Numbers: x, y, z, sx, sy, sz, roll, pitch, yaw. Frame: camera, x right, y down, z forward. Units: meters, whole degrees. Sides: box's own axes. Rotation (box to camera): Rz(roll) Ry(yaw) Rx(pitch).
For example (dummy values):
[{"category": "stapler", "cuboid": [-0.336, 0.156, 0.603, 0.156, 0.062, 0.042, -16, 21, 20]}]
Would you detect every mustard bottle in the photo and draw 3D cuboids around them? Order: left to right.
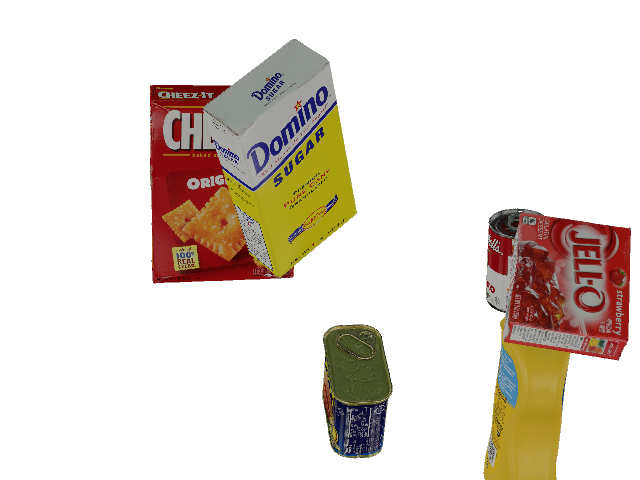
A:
[{"category": "mustard bottle", "cuboid": [0.171, 0.119, 0.871, 0.058, 0.192, 0.096, 3, 18, 1]}]

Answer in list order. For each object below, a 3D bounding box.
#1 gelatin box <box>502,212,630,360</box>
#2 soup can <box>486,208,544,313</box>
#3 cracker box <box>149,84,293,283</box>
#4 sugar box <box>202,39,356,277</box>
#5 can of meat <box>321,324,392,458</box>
[{"category": "gelatin box", "cuboid": [0.159, 0.027, 0.682, 0.073, 0.089, 0.030, 9, -35, 7]}, {"category": "soup can", "cuboid": [0.223, 0.024, 1.209, 0.068, 0.102, 0.068, -2, 29, 1]}, {"category": "cracker box", "cuboid": [-0.108, -0.061, 1.190, 0.164, 0.214, 0.072, -1, 24, -10]}, {"category": "sugar box", "cuboid": [-0.026, -0.058, 0.819, 0.048, 0.093, 0.176, 38, -22, 29]}, {"category": "can of meat", "cuboid": [0.032, 0.146, 1.027, 0.057, 0.084, 0.102, -3, 39, -6]}]
